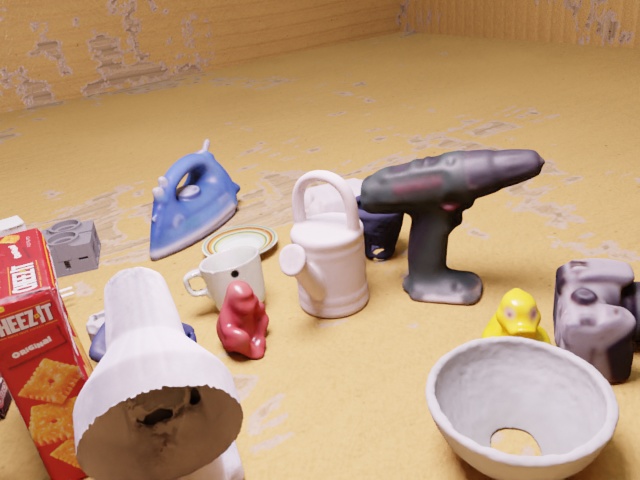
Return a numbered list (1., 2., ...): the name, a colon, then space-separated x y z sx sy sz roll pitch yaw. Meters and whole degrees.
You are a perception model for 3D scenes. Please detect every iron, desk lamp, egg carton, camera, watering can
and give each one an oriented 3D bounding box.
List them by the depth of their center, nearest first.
1. desk lamp: -0.137 0.143 0.500 0.118 0.214 0.202 -15 28 -16
2. camera: 0.338 0.080 0.644 0.136 0.101 0.143 2 28 16
3. watering can: 0.009 0.003 0.767 0.100 0.194 0.173 -2 27 9
4. egg carton: 0.038 -0.059 1.024 0.150 0.069 0.107 -15 28 -16
5. iron: -0.249 -0.083 1.056 0.118 0.142 0.259 3 28 19

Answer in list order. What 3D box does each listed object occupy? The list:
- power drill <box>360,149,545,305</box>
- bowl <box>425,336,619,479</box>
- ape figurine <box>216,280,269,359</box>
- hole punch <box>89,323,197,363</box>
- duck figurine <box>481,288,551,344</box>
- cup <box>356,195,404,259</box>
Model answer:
1. power drill: 0.171 -0.021 0.763 0.229 0.209 0.076 2 28 17
2. bowl: 0.183 0.168 0.534 0.167 0.075 0.167 -5 27 3
3. ape figurine: -0.098 0.094 0.724 0.075 0.092 0.078 14 33 35
4. hole punch: -0.202 0.131 0.676 0.101 0.091 0.108 -3 27 8
5. duck figurine: 0.225 0.095 0.656 0.077 0.086 0.104 -2 27 9
6. cup: 0.081 -0.013 0.894 0.118 0.095 0.091 -25 32 -33
